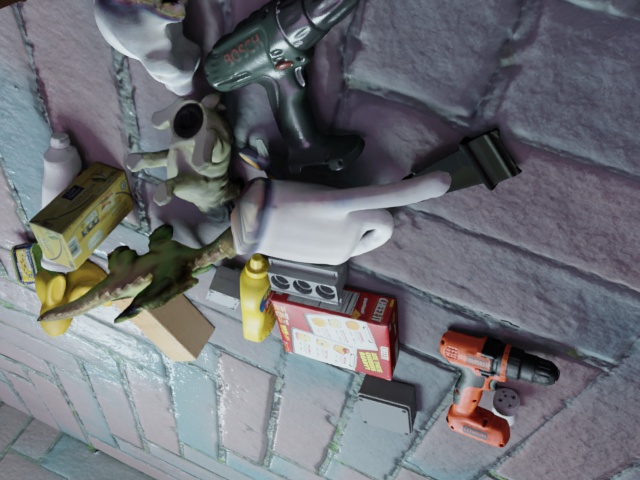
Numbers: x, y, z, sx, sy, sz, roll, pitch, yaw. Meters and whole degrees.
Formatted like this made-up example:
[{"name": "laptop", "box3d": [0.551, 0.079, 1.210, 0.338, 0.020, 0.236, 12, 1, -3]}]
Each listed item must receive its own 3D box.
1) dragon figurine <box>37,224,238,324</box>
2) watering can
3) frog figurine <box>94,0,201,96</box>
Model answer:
[{"name": "dragon figurine", "box3d": [-0.298, 0.070, 0.863, 0.121, 0.412, 0.244, 62, 170, -14]}, {"name": "watering can", "box3d": [0.002, -0.034, 0.684, 0.224, 0.106, 0.342, 8, 160, -17]}, {"name": "frog figurine", "box3d": [-0.208, -0.251, 0.631, 0.139, 0.124, 0.156, 57, 153, 19]}]
